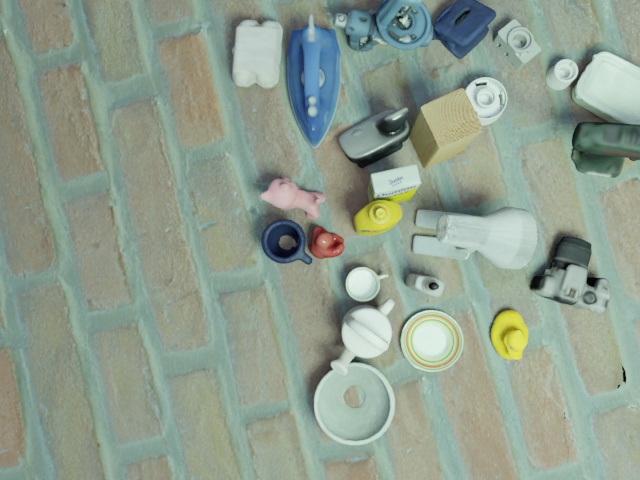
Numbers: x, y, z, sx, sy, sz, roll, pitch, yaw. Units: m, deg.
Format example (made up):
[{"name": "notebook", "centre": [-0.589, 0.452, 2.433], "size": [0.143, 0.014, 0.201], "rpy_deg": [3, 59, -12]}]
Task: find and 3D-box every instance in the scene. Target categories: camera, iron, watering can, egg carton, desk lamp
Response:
[{"name": "camera", "centre": [0.530, 0.069, 1.180], "size": [0.143, 0.101, 0.137], "rpy_deg": [17, 87, 3]}, {"name": "iron", "centre": [-0.014, -0.332, 1.203], "size": [0.118, 0.141, 0.258], "rpy_deg": [-1, 87, 2]}, {"name": "watering can", "centre": [0.090, 0.192, 1.143], "size": [0.101, 0.194, 0.173], "rpy_deg": [17, 87, 3]}, {"name": "egg carton", "centre": [-0.137, -0.405, 1.247], "size": [0.107, 0.069, 0.150], "rpy_deg": [3, 87, 2]}, {"name": "desk lamp", "centre": [0.299, -0.008, 1.137], "size": [0.203, 0.213, 0.118], "rpy_deg": [6, 87, 3]}]

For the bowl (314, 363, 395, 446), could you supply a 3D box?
[{"name": "bowl", "centre": [0.071, 0.336, 1.195], "size": [0.167, 0.075, 0.167], "rpy_deg": [0, 87, 2]}]

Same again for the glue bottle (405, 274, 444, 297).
[{"name": "glue bottle", "centre": [0.218, 0.092, 1.154], "size": [0.078, 0.173, 0.037], "rpy_deg": [16, 87, 3]}]

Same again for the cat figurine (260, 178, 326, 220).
[{"name": "cat figurine", "centre": [-0.056, -0.092, 1.202], "size": [0.127, 0.118, 0.067], "rpy_deg": [15, 87, 3]}]

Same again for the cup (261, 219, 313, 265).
[{"name": "cup", "centre": [-0.061, 0.013, 1.208], "size": [0.117, 0.095, 0.092], "rpy_deg": [37, 89, 4]}]

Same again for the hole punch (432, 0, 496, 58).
[{"name": "hole punch", "centre": [0.304, -0.462, 1.224], "size": [0.101, 0.091, 0.109], "rpy_deg": [44, 89, 4]}]

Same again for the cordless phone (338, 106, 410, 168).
[{"name": "cordless phone", "centre": [0.114, -0.223, 1.170], "size": [0.147, 0.185, 0.094], "rpy_deg": [-30, 86, 0]}]

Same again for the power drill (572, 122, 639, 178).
[{"name": "power drill", "centre": [0.604, -0.181, 1.138], "size": [0.229, 0.208, 0.076], "rpy_deg": [9, 87, 3]}]

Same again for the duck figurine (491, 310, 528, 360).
[{"name": "duck figurine", "centre": [0.400, 0.199, 1.185], "size": [0.077, 0.086, 0.105], "rpy_deg": [1, 87, 2]}]

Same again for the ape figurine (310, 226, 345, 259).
[{"name": "ape figurine", "centre": [0.011, 0.004, 1.207], "size": [0.076, 0.092, 0.078], "rpy_deg": [-31, 86, 0]}]

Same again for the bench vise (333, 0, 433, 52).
[{"name": "bench vise", "centre": [0.137, -0.444, 1.164], "size": [0.207, 0.220, 0.121], "rpy_deg": [-15, 86, 1]}]
